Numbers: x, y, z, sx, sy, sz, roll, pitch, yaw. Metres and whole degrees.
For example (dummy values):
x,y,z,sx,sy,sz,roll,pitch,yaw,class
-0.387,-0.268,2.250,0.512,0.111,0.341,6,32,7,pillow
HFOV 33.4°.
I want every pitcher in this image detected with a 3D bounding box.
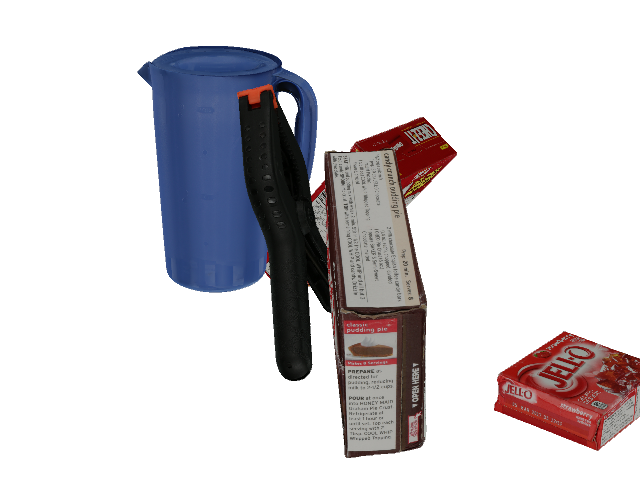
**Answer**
x,y,z,sx,sy,sz,roll,pitch,yaw,class
-0.098,-0.073,1.102,0.144,0.243,0.149,-11,26,-28,pitcher

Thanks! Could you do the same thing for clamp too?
x,y,z,sx,sy,sz,roll,pitch,yaw,class
-0.021,-0.013,0.813,0.036,0.210,0.164,-12,4,15,clamp

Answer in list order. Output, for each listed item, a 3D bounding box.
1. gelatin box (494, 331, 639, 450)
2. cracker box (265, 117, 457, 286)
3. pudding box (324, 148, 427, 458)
x,y,z,sx,sy,sz,roll,pitch,yaw,class
0.165,0.094,0.682,0.073,0.030,0.089,19,26,37,gelatin box
0.040,-0.041,1.256,0.214,0.072,0.163,-48,-12,35,cracker box
0.023,0.026,0.481,0.039,0.090,0.113,-6,39,-2,pudding box
